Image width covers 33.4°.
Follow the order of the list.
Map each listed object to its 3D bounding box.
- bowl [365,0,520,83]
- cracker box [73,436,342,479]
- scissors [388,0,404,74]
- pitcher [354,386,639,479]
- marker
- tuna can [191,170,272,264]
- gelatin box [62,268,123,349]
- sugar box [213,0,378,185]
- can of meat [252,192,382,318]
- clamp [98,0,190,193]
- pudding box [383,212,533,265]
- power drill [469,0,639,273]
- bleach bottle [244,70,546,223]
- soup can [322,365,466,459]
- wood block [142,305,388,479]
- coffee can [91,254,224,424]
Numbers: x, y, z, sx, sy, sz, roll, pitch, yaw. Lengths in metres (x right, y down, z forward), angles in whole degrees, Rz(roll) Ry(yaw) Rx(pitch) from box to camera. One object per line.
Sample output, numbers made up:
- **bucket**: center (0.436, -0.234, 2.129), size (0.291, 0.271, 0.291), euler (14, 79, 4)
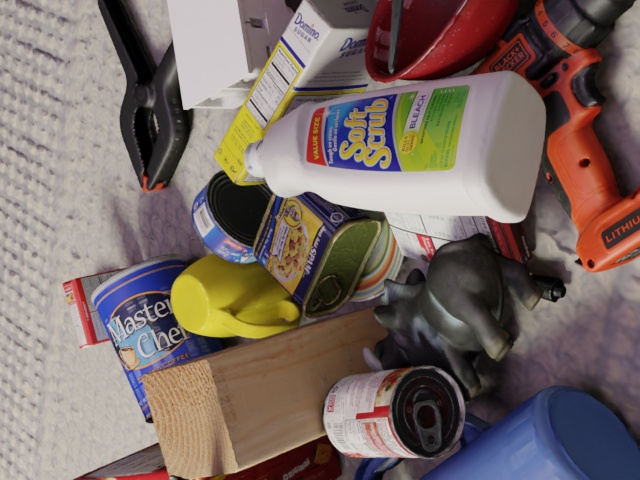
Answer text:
- **bowl**: center (0.099, -0.176, 0.778), size (0.162, 0.055, 0.162), euler (-49, 27, 35)
- **cracker box**: center (-0.111, 0.228, 1.017), size (0.214, 0.163, 0.072), euler (-16, 90, 44)
- **scissors**: center (0.052, -0.201, 0.809), size (0.096, 0.016, 0.201), euler (-18, 53, 59)
- **pitcher**: center (0.125, 0.210, 0.820), size (0.149, 0.145, 0.243), euler (34, 124, -9)
- **marker**: center (0.138, 0.028, 0.838), size (0.121, 0.020, 0.020), euler (15, 109, 41)
- **tuna can**: center (-0.075, -0.021, 0.984), size (0.034, 0.085, 0.086), euler (-42, 70, 42)
- **gelatin box**: center (-0.223, 0.071, 1.142), size (0.030, 0.089, 0.073), euler (-19, 86, 46)
- **sugar box**: center (-0.012, -0.124, 0.898), size (0.048, 0.093, 0.176), euler (51, 128, 25)
- **can of meat**: center (-0.006, 0.001, 0.915), size (0.084, 0.057, 0.102), euler (44, 126, 31)
- **clamp**: center (-0.175, -0.156, 1.085), size (0.165, 0.036, 0.210), euler (23, 114, 39)
- **pudding box**: center (0.100, -0.019, 0.823), size (0.114, 0.039, 0.090), euler (14, 141, 41)
- **power drill**: center (0.196, -0.087, 0.736), size (0.185, 0.057, 0.188), euler (-44, 66, 44)
- **bleach bottle**: center (0.038, -0.061, 0.787), size (0.251, 0.068, 0.102), euler (-2, 65, 42)
- **soup can**: center (0.054, 0.134, 0.821), size (0.102, 0.068, 0.068), euler (-19, 85, 58)
- **wood block**: center (-0.032, 0.124, 0.890), size (0.091, 0.205, 0.090), euler (-20, 85, 44)
- **coffee can**: center (-0.156, 0.099, 1.075), size (0.103, 0.102, 0.140), euler (-38, 73, 41)
